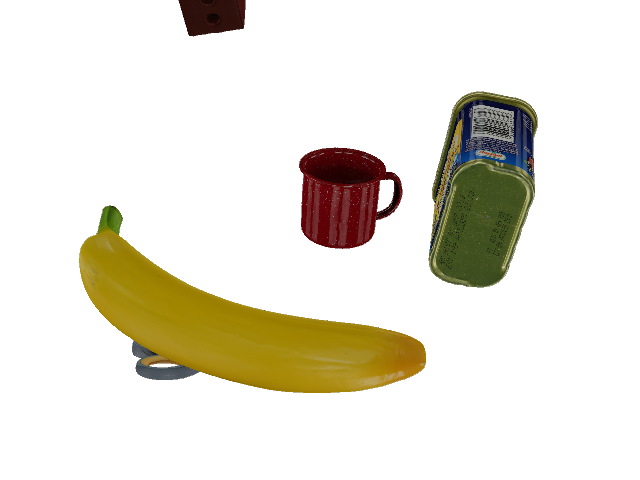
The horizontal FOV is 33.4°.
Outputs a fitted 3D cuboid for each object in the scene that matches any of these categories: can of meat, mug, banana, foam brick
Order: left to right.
[{"bbox_3d":[-0.099,-0.229,0.947,0.053,0.051,0.078,-7,-40,5],"label":"foam brick"},{"bbox_3d":[-0.049,0.035,0.520,0.198,0.069,0.037,24,-34,20],"label":"banana"},{"bbox_3d":[0.032,-0.046,1.155,0.117,0.081,0.093,-7,31,-18],"label":"mug"},{"bbox_3d":[0.105,-0.032,0.697,0.057,0.102,0.084,12,38,2],"label":"can of meat"}]

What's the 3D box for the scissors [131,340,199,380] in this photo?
[{"bbox_3d":[-0.095,0.121,1.059,0.202,0.016,0.096,6,17,9],"label":"scissors"}]
